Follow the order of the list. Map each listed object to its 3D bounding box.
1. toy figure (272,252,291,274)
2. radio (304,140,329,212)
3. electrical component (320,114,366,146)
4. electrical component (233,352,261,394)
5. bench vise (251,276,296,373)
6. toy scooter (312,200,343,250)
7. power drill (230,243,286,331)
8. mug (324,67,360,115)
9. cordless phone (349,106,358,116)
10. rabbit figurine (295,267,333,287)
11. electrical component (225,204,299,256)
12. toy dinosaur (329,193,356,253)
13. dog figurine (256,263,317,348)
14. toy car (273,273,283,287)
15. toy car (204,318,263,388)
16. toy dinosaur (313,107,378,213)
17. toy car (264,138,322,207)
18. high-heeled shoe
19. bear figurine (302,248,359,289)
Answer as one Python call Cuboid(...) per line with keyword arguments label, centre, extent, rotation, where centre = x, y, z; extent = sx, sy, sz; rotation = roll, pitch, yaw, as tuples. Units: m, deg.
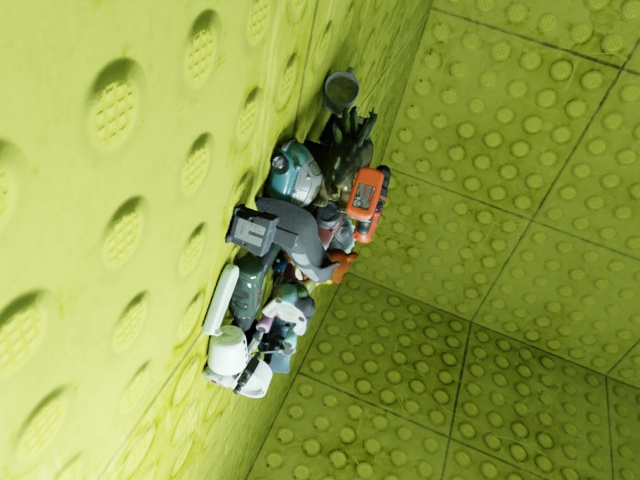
Cuboid(label="toy figure", centre=(-0.082, 0.038, 1.475), extent=(0.154, 0.058, 0.064), rotation=(-59, 143, -41))
Cuboid(label="radio", centre=(-0.038, -0.112, 1.298), extent=(0.131, 0.073, 0.229), rotation=(60, 53, -79))
Cuboid(label="electrical component", centre=(0.065, -0.270, 1.428), extent=(0.058, 0.115, 0.134), rotation=(74, 38, -70))
Cuboid(label="electrical component", centre=(-0.157, 0.288, 1.168), extent=(0.063, 0.021, 0.094), rotation=(-57, -178, 38))
Cuboid(label="bench vise", centre=(-0.113, 0.215, 1.397), extent=(0.223, 0.129, 0.240), rotation=(166, -66, -78))
Cuboid(label="toy scooter", centre=(-0.003, -0.004, 1.290), extent=(0.135, 0.075, 0.184), rotation=(91, 24, -72))
Cuboid(label="power drill", centre=(-0.134, 0.073, 1.179), extent=(0.207, 0.086, 0.231), rotation=(-56, 167, -31))
Cuboid(label="mug", centre=(0.048, -0.349, 1.269), extent=(0.107, 0.081, 0.109), rotation=(127, -20, -78))
Cuboid(label="cordless phone", centre=(0.090, -0.319, 1.604), extent=(0.146, 0.089, 0.184), rotation=(-56, 160, -57))
Cuboid(label="rabbit figurine", centre=(-0.032, 0.078, 1.673), extent=(0.173, 0.162, 0.121), rotation=(-119, -144, -78))
Cuboid(label="electrical component", centre=(-0.103, -0.011, 0.965), extent=(0.048, 0.119, 0.074), rotation=(-45, 158, -72))
Cuboid(label="toy dinosaur", centre=(0.045, -0.009, 1.665), extent=(0.404, 0.131, 0.192), rotation=(68, 6, -68))
Cuboid(label="dog figurine", centre=(-0.061, 0.126, 1.258), extent=(0.219, 0.108, 0.191), rotation=(-69, -174, -49))
Cuboid(label="toy car", centre=(-0.114, 0.146, 1.553), extent=(0.089, 0.053, 0.202), rotation=(-76, 176, -46))
Cuboid(label="toy car", centre=(-0.191, 0.245, 1.217), extent=(0.202, 0.074, 0.056), rotation=(-58, 163, -51))
Cuboid(label="toy dinosaur", centre=(0.076, -0.197, 1.231), extent=(0.471, 0.105, 0.198), rotation=(-65, 169, -63))
Cuboid(label="toy car", centre=(-0.050, -0.120, 1.097), extent=(0.109, 0.103, 0.161), rotation=(-45, 154, -68))
Cuboid(label="high-heeled shoe", centre=(-0.058, 0.001, 1.127), extent=(0.086, 0.248, 0.145), rotation=(-55, -163, -24))
Cuboid(label="bear figurine", centre=(0.025, 0.075, 1.411), extent=(0.196, 0.120, 0.131), rotation=(20, -52, 61))
